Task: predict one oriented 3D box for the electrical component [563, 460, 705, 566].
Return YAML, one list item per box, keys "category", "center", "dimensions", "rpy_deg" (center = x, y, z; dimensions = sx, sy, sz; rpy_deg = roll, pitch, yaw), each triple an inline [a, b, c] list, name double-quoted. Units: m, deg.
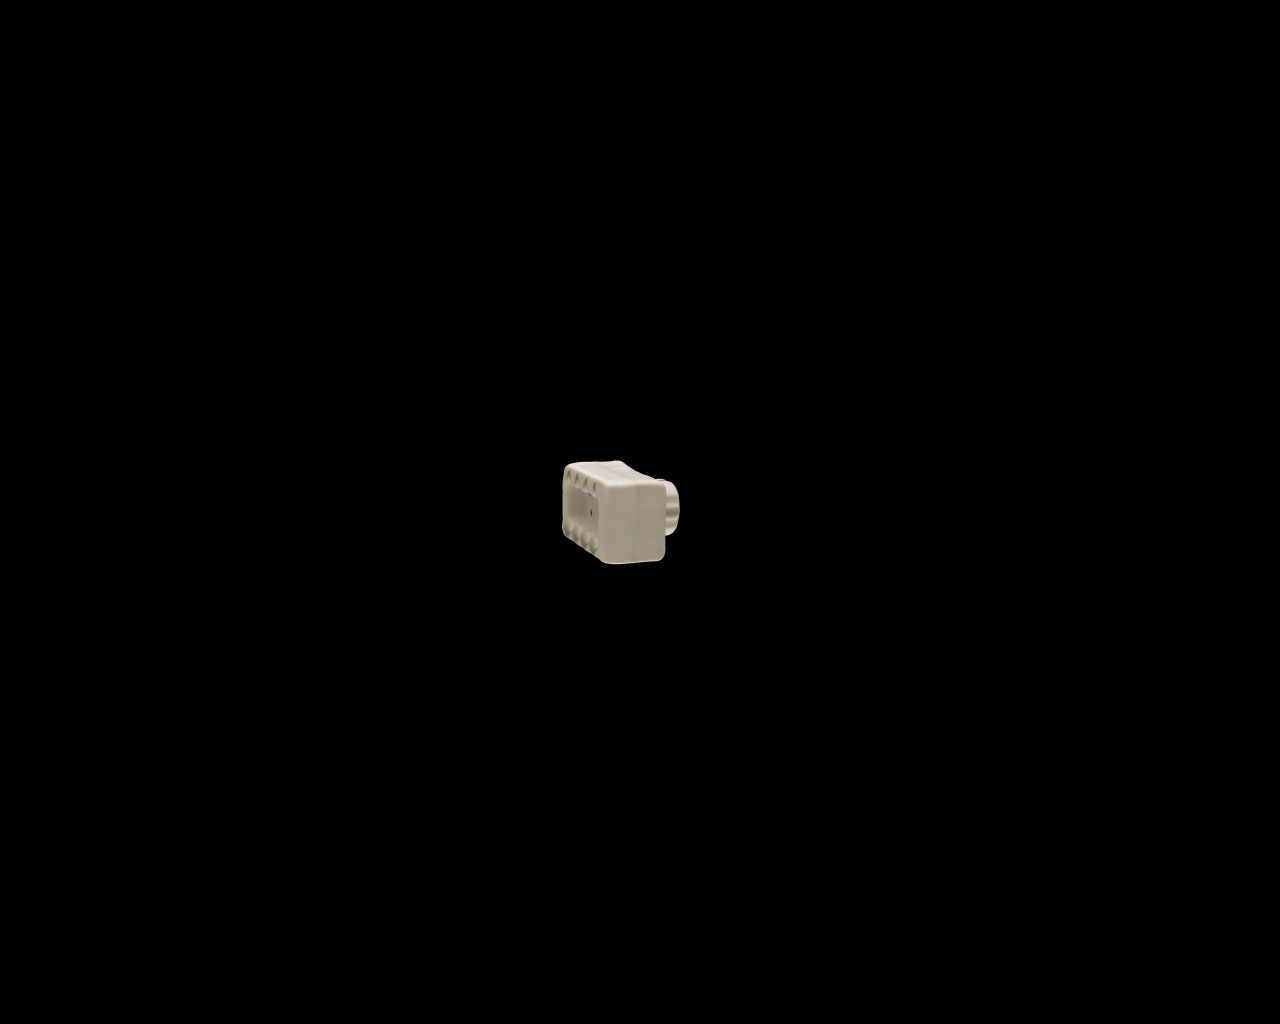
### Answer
- category: "electrical component"
  center: [0.001, -0.003, 0.650]
  dimensions: [0.076, 0.047, 0.083]
  rpy_deg: [-4, 13, -19]
